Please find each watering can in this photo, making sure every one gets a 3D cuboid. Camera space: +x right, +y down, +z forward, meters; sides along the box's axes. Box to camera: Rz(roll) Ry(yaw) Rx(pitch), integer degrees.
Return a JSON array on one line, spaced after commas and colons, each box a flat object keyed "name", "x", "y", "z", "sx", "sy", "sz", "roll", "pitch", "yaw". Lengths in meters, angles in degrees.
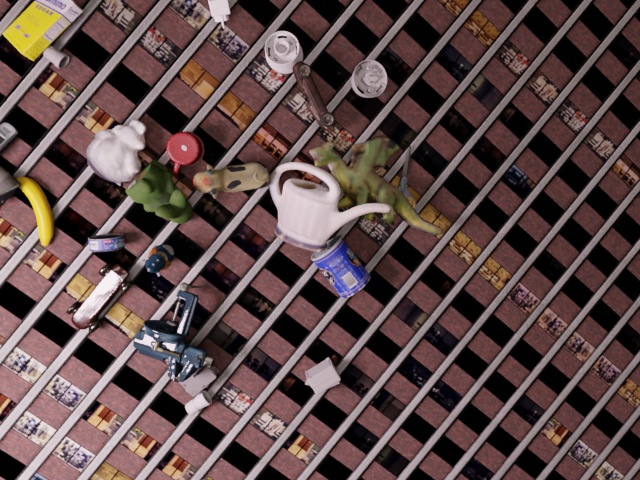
[{"name": "watering can", "x": 0.004, "y": -0.066, "z": 1.319, "sx": 0.350, "sy": 0.105, "sz": 0.220, "roll": 26, "pitch": 118, "yaw": 24}]

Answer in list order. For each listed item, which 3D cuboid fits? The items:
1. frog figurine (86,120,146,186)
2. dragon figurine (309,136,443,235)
[{"name": "frog figurine", "x": -0.495, "y": -0.226, "z": 1.288, "sx": 0.158, "sy": 0.123, "sz": 0.138, "roll": -42, "pitch": 81, "yaw": 10}, {"name": "dragon figurine", "x": 0.161, "y": -0.166, "z": 1.403, "sx": 0.410, "sy": 0.122, "sz": 0.244, "roll": 13, "pitch": 86, "yaw": -11}]
